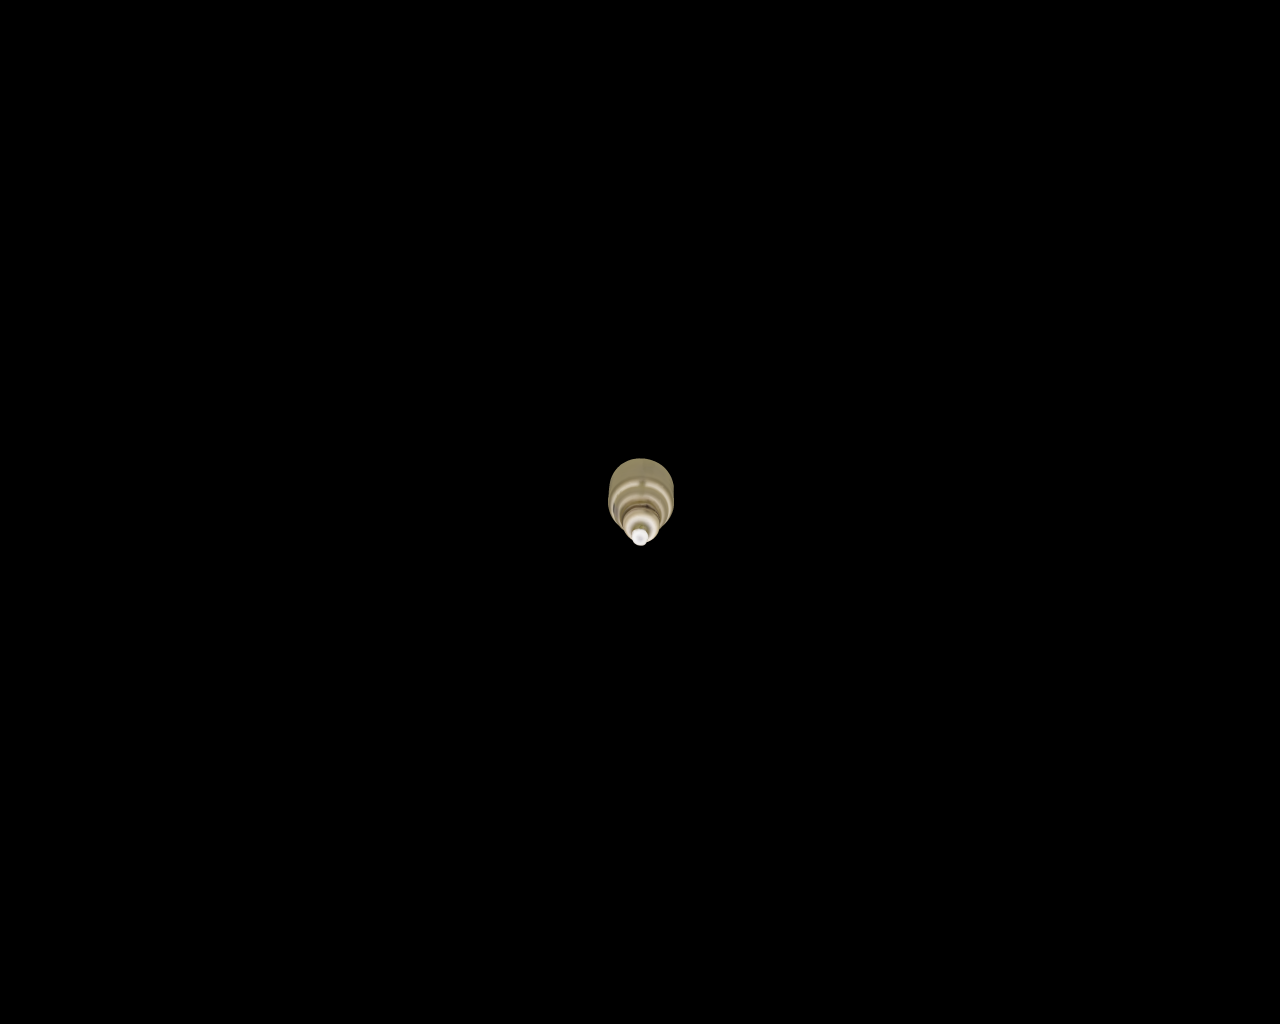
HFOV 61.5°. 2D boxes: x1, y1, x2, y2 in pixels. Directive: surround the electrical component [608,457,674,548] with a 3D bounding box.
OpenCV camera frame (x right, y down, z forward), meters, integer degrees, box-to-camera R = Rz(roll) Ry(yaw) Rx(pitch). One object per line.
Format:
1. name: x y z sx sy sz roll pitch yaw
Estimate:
1. electrical component: 0.001 -0.003 0.650 0.040 0.040 0.078 0 27 0
